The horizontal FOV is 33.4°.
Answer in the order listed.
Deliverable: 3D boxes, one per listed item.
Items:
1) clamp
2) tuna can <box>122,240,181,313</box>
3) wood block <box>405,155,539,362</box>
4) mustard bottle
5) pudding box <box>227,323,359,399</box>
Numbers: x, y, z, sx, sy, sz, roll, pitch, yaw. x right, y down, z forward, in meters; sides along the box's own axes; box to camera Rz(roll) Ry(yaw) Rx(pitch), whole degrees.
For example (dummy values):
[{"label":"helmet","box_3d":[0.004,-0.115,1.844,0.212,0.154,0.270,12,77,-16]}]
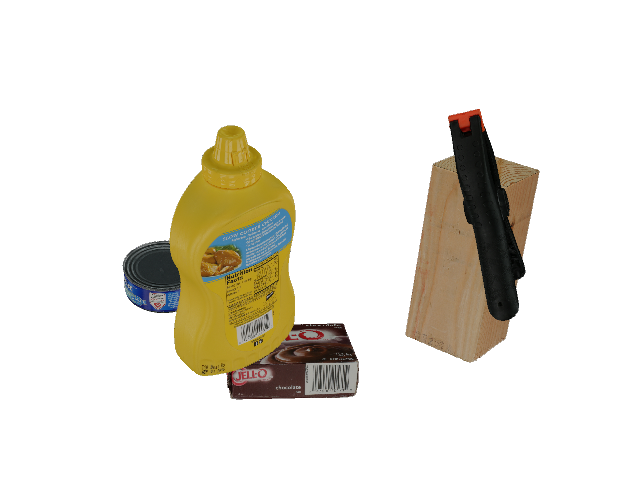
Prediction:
[{"label":"clamp","box_3d":[0.139,-0.020,0.884,0.039,0.171,0.120,-17,20,12]},{"label":"tuna can","box_3d":[-0.166,0.038,1.131,0.086,0.034,0.086,3,36,-2]},{"label":"wood block","box_3d":[0.167,0.016,1.180,0.090,0.206,0.090,21,26,30]},{"label":"mustard bottle","box_3d":[-0.062,0.004,0.764,0.096,0.192,0.058,-24,45,-30]},{"label":"pudding box","box_3d":[-0.028,0.106,0.952,0.113,0.039,0.090,2,18,-8]}]
